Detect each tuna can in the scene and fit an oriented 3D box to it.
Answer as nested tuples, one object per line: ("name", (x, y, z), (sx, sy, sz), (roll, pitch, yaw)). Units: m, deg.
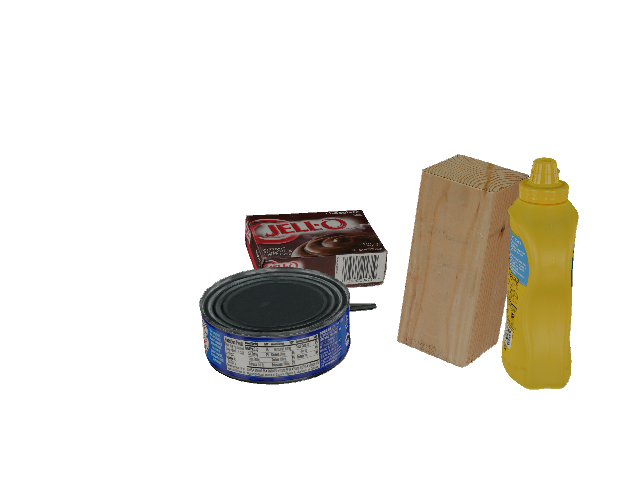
("tuna can", (-0.025, 0.048, 0.611), (0.086, 0.034, 0.086), (-2, 23, 1))

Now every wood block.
("wood block", (0.157, 0.022, 1.183), (0.090, 0.206, 0.090), (20, 26, 30))

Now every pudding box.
("pudding box", (-0.006, 0.008, 0.952), (0.113, 0.039, 0.090), (-1, 27, -13))

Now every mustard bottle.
("mustard bottle", (0.188, 0.024, 0.916), (0.058, 0.192, 0.096), (-1, 18, 2))

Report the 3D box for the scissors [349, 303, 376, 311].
("scissors", (-0.032, 0.087, 1.196), (0.201, 0.016, 0.096), (4, 24, -5))
